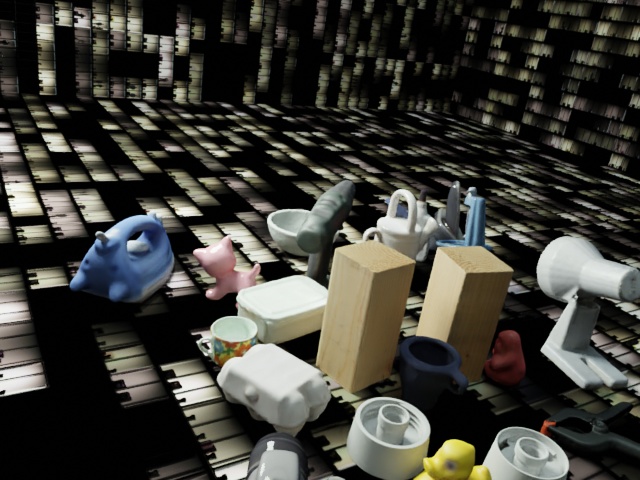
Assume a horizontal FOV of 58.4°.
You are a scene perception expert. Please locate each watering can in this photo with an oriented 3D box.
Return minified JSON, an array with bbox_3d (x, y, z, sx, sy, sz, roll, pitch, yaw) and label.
[{"bbox_3d":[0.178,-0.018,1.257,0.173,0.194,0.100,-14,31,-43],"label":"watering can"}]

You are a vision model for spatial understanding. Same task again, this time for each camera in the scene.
[{"bbox_3d":[-0.030,0.270,0.616,0.143,0.101,0.137,8,23,-3],"label":"camera"}]

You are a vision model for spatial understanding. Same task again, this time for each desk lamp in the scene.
[{"bbox_3d":[0.475,0.120,1.017,0.118,0.213,0.202,1,24,-19],"label":"desk lamp"}]

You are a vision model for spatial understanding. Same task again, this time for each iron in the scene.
[{"bbox_3d":[-0.339,0.014,1.056,0.118,0.141,0.258,13,23,11],"label":"iron"}]

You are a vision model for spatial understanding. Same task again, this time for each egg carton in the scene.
[{"bbox_3d":[-0.065,0.206,0.796,0.149,0.069,0.107,23,26,30],"label":"egg carton"}]

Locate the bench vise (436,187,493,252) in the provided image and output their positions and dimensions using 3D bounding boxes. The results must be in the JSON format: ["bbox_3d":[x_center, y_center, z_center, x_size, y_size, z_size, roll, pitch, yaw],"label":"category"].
[{"bbox_3d":[0.334,0.011,1.213,0.122,0.220,0.206,-6,27,-31],"label":"bench vise"}]

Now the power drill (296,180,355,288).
[{"bbox_3d":[0.010,0.004,1.124,0.075,0.208,0.230,14,23,13],"label":"power drill"}]

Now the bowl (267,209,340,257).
[{"bbox_3d":[-0.040,-0.008,1.308,0.167,0.075,0.167,8,23,-3],"label":"bowl"}]

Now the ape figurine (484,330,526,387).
[{"bbox_3d":[0.306,0.189,0.945,0.078,0.092,0.075,-14,32,-43],"label":"ape figurine"}]

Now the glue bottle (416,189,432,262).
[{"bbox_3d":[0.229,-0.036,1.347,0.078,0.173,0.037,12,23,9],"label":"glue bottle"}]

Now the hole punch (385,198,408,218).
[{"bbox_3d":[0.215,-0.056,1.495,0.101,0.091,0.108,5,23,-9],"label":"hole punch"}]

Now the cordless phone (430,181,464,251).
[{"bbox_3d":[0.335,-0.066,1.443,0.094,0.185,0.147,11,23,6],"label":"cordless phone"}]

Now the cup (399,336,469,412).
[{"bbox_3d":[0.164,0.209,0.841,0.092,0.095,0.117,-9,29,-37],"label":"cup"}]

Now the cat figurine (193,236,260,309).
[{"bbox_3d":[-0.167,0.054,1.056,0.127,0.118,0.067,15,23,14],"label":"cat figurine"}]

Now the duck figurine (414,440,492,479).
[{"bbox_3d":[0.162,0.279,0.686,0.105,0.086,0.077,1,24,-19],"label":"duck figurine"}]
